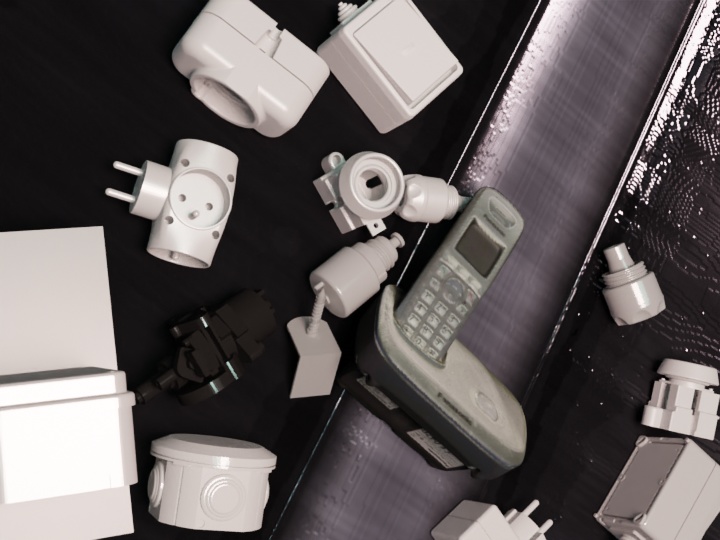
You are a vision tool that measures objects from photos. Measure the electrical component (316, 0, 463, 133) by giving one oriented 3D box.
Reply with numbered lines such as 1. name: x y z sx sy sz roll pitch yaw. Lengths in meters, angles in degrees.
1. electrical component: 0.019 -0.158 0.782 0.062 0.061 0.096 -43 101 -22

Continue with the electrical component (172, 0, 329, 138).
1. electrical component: -0.078 -0.138 0.742 0.095 0.054 0.059 36 71 -15

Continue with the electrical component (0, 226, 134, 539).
1. electrical component: -0.206 0.073 0.657 0.105 0.060 0.186 -5 85 -24

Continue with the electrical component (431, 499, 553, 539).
1. electrical component: 0.110 0.200 0.784 0.076 0.047 0.083 -39 99 -22

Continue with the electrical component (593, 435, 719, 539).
1. electrical component: 0.234 0.184 0.831 0.061 0.062 0.096 41 70 -13

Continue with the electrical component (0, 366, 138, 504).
1. electrical component: -0.168 0.084 0.576 0.078 0.113 0.057 -4 89 -24

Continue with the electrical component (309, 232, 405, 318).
1. electrical component: 0.000 0.000 0.765 0.078 0.040 0.040 -38 99 -22

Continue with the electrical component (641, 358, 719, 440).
1. electrical component: 0.260 0.102 0.862 0.066 0.048 0.055 14 86 -21

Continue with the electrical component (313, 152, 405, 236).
1. electrical component: 0.001 -0.057 0.765 0.048 0.055 0.066 -32 96 -23

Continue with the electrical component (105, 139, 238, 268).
1. electrical component: -0.128 -0.049 0.715 0.079 0.044 0.077 18 77 -20

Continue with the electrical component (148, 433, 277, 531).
1. electrical component: -0.096 0.135 0.687 0.080 0.080 0.051 9 86 -22

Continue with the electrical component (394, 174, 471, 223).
1. electrical component: 0.057 -0.051 0.800 0.061 0.035 0.035 5 81 -24

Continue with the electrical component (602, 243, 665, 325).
1. electrical component: 0.213 0.010 0.854 0.043 0.043 0.062 -23 91 -24
